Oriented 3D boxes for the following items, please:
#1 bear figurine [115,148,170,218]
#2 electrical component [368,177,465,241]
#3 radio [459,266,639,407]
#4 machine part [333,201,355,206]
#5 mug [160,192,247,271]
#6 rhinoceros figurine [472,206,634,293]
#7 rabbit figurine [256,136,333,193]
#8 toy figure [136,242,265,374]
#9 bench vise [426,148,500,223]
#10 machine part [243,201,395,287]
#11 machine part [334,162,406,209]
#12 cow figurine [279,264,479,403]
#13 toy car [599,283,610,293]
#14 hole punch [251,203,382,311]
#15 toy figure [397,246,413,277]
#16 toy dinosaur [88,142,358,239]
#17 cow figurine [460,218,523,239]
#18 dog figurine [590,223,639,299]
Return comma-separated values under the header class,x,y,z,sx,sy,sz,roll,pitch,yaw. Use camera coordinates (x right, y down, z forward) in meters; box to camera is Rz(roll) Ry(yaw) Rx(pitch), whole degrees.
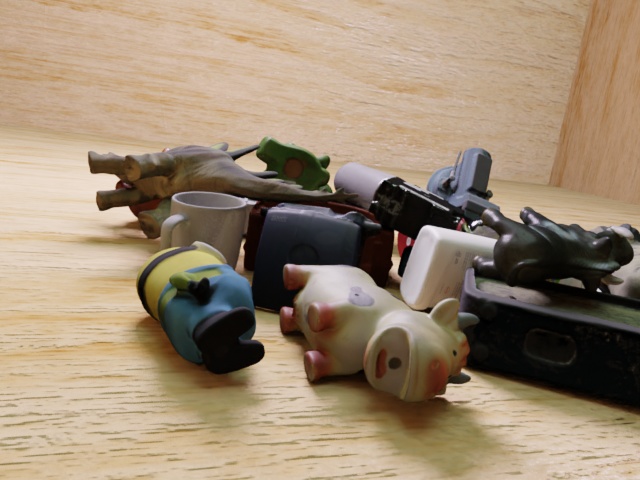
class,x,y,z,sx,sy,sz,roll,pitch,yaw
bear figurine,-0.269,-0.079,0.942,0.120,0.132,0.196,40,46,-5
electrical component,0.136,-0.038,0.739,0.115,0.058,0.134,31,15,13
radio,0.248,0.092,0.524,0.230,0.073,0.131,10,11,18
machine part,0.037,-0.043,1.038,0.179,0.056,0.179,7,14,-2
mug,-0.131,0.008,0.591,0.081,0.107,0.109,12,17,20
rhinoceros figurine,0.251,0.009,0.564,0.190,0.073,0.112,0,13,-31
rabbit figurine,-0.055,-0.125,1.000,0.159,0.121,0.170,-4,3,-15
toy figure,-0.109,0.053,0.471,0.089,0.082,0.180,4,16,-25
bench vise,0.241,-0.042,0.975,0.129,0.223,0.240,10,-18,-14
machine part,-0.002,-0.002,0.766,0.201,0.087,0.201,8,14,-2
machine part,0.092,-0.093,0.994,0.079,0.079,0.243,2,16,-25
cow figurine,0.046,0.077,0.462,0.127,0.085,0.195,-3,15,-19
toy car,0.382,0.057,0.816,0.089,0.053,0.202,-3,18,-29
hole punch,-0.013,0.024,0.593,0.142,0.115,0.092,10,21,13
toy figure,0.185,0.046,0.731,0.155,0.057,0.064,14,19,3
toy dinosaur,-0.168,-0.084,0.736,0.472,0.104,0.198,20,32,41
cow figurine,0.260,0.004,0.783,0.098,0.068,0.167,13,2,26
dog figurine,0.380,0.044,0.668,0.172,0.121,0.191,7,17,-32
